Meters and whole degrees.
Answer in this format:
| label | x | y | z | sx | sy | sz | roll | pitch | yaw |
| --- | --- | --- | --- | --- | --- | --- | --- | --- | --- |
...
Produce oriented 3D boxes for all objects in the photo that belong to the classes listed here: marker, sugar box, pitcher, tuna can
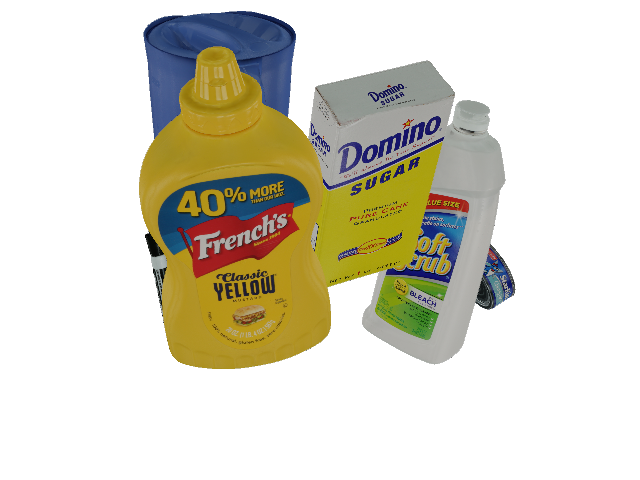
| label | x | y | z | sx | sy | sz | roll | pitch | yaw |
| --- | --- | --- | --- | --- | --- | --- | --- | --- | --- |
| marker | -0.164 | 0.044 | 1.117 | 0.020 | 0.121 | 0.020 | -9 | 18 | 3 |
| sugar box | 0.035 | -0.043 | 0.784 | 0.093 | 0.048 | 0.176 | -16 | -35 | -21 |
| pitcher | -0.089 | -0.078 | 0.980 | 0.145 | 0.243 | 0.149 | 14 | 32 | 19 |
| tuna can | 0.192 | 0.039 | 1.273 | 0.033 | 0.086 | 0.086 | -32 | 8 | -13 |

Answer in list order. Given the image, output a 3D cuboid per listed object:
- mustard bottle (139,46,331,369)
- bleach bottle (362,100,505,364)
| label | x | y | z | sx | sy | sz | roll | pitch | yaw |
| --- | --- | --- | --- | --- | --- | --- | --- | --- | --- |
| mustard bottle | -0.046 | -0.016 | 0.570 | 0.096 | 0.192 | 0.058 | -7 | 40 | -5 |
| bleach bottle | 0.108 | -0.012 | 0.980 | 0.103 | 0.251 | 0.067 | 28 | 36 | 28 |
